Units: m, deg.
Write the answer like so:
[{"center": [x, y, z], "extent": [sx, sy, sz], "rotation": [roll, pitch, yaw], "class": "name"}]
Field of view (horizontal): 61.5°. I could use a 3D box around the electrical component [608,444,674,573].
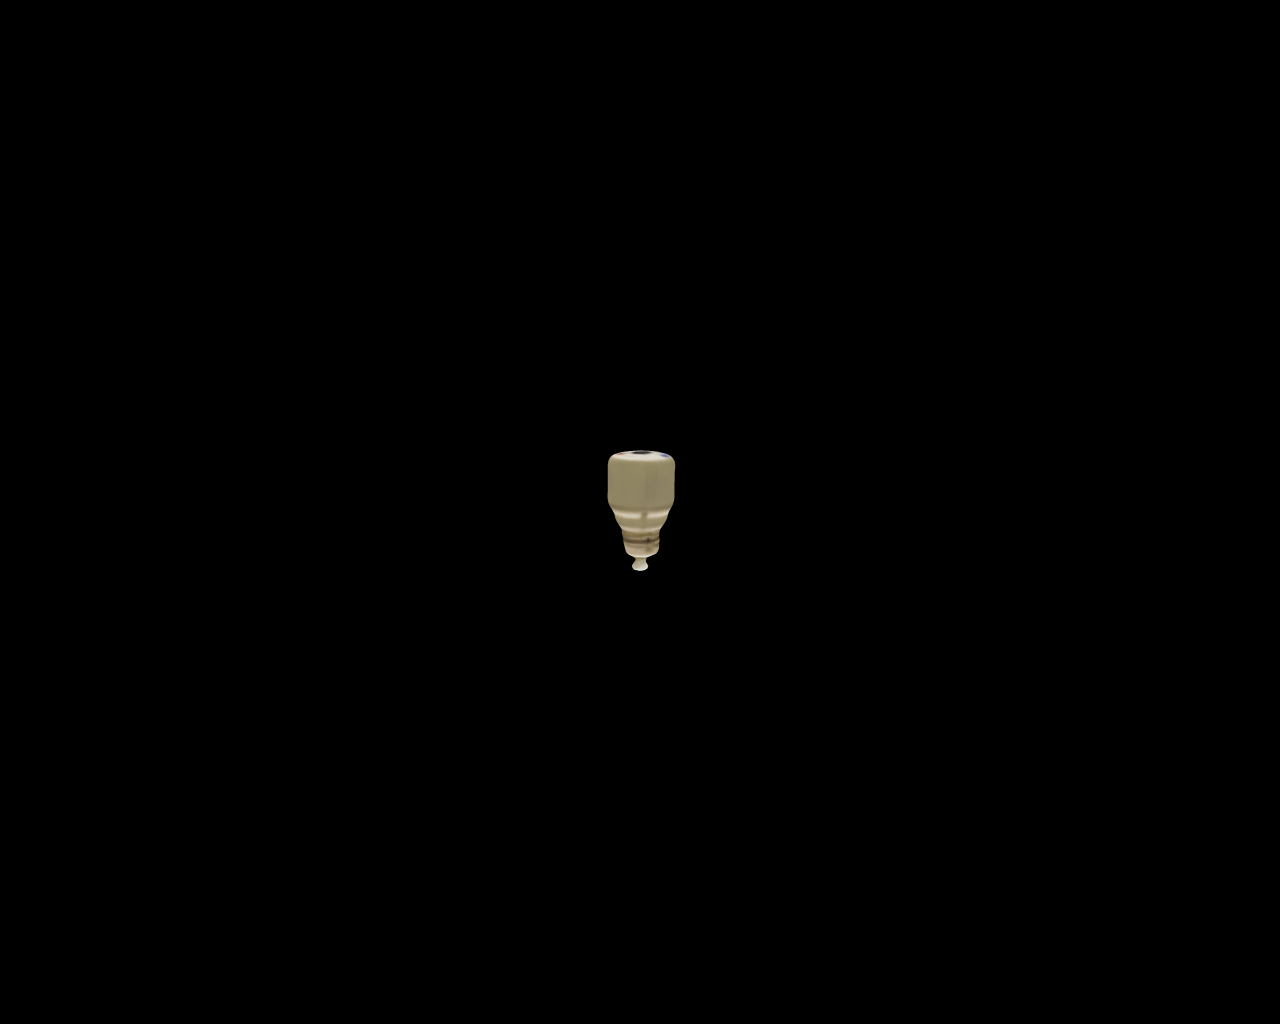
[{"center": [0.001, -0.003, 0.650], "extent": [0.040, 0.078, 0.040], "rotation": [0, 11, 0], "class": "electrical component"}]
